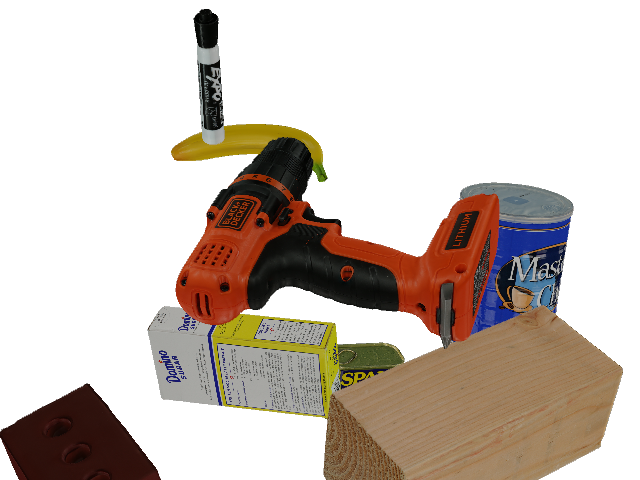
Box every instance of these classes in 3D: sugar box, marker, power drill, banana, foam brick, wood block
[{"bbox_3d":[-0.072,0.116,1.026,0.176,0.093,0.048,7,36,16],"label":"sugar box"},{"bbox_3d":[-0.088,-0.129,0.845,0.020,0.121,0.020,1,43,-1],"label":"marker"},{"bbox_3d":[0.019,-0.004,0.700,0.188,0.057,0.184,7,40,17],"label":"power drill"},{"bbox_3d":[-0.079,-0.113,1.279,0.198,0.037,0.069,8,40,16],"label":"banana"},{"bbox_3d":[-0.115,0.121,0.528,0.052,0.051,0.078,-28,42,-25],"label":"foam brick"},{"bbox_3d":[0.113,0.137,0.800,0.205,0.090,0.091,-19,41,-29],"label":"wood block"}]

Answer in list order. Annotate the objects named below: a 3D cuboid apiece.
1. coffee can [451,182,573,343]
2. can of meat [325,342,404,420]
[{"bbox_3d":[0.173,0.027,0.993,0.103,0.140,0.103,4,20,-2],"label":"coffee can"},{"bbox_3d":[0.050,0.182,1.361,0.102,0.084,0.057,0,24,-17],"label":"can of meat"}]
